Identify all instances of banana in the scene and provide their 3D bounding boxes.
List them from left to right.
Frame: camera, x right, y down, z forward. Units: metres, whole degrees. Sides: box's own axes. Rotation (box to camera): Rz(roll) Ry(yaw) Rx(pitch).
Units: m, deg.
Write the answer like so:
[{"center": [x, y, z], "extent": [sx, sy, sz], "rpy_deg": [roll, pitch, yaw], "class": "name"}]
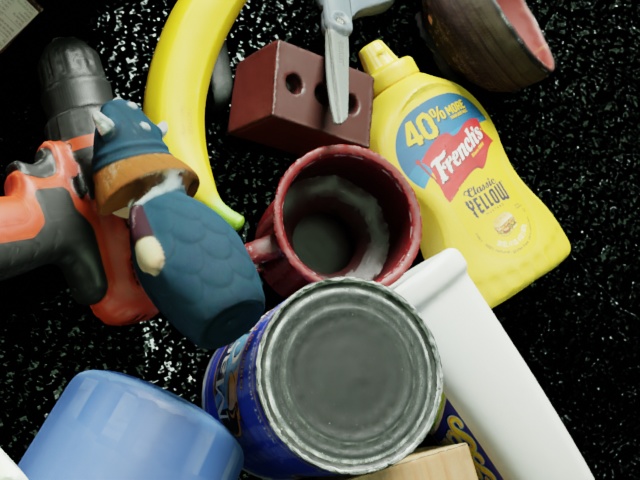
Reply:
[{"center": [-0.072, -0.101, 0.660], "extent": [0.069, 0.037, 0.198], "rpy_deg": [6, 78, -4], "class": "banana"}]

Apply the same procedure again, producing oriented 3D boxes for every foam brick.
[{"center": [-0.012, -0.087, 0.688], "extent": [0.078, 0.051, 0.053], "rpy_deg": [14, 72, -33], "class": "foam brick"}]

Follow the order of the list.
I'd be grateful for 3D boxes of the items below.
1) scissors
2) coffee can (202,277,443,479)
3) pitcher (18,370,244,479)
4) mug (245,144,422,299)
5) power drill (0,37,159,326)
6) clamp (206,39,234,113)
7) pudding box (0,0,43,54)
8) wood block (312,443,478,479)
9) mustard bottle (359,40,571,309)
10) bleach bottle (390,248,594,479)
[{"center": [0.026, -0.141, 0.701], "extent": [0.096, 0.016, 0.202], "rpy_deg": [6, 49, -29], "class": "scissors"}, {"center": [-0.004, 0.084, 0.611], "extent": [0.102, 0.140, 0.103], "rpy_deg": [4, 76, -17], "class": "coffee can"}, {"center": [-0.146, 0.190, 0.553], "extent": [0.149, 0.145, 0.242], "rpy_deg": [46, 60, -38], "class": "pitcher"}, {"center": [-0.004, 0.001, 0.663], "extent": [0.117, 0.082, 0.093], "rpy_deg": [-20, 82, -20], "class": "mug"}, {"center": [-0.176, -0.037, 0.592], "extent": [0.187, 0.057, 0.184], "rpy_deg": [-3, 69, -49], "class": "power drill"}, {"center": [-0.110, -0.205, 0.705], "extent": [0.164, 0.036, 0.210], "rpy_deg": [19, 76, -13], "class": "clamp"}, {"center": [-0.228, -0.125, 0.604], "extent": [0.113, 0.090, 0.039], "rpy_deg": [-45, 55, -2], "class": "pudding box"}, {"center": [0.062, 0.232, 0.623], "extent": [0.090, 0.090, 0.206], "rpy_deg": [-13, 81, -19], "class": "wood block"}, {"center": [0.082, -0.049, 0.715], "extent": [0.096, 0.058, 0.191], "rpy_deg": [-30, 87, -26], "class": "mustard bottle"}, {"center": [0.119, 0.129, 0.659], "extent": [0.068, 0.103, 0.251], "rpy_deg": [-35, 88, -21], "class": "bleach bottle"}]
